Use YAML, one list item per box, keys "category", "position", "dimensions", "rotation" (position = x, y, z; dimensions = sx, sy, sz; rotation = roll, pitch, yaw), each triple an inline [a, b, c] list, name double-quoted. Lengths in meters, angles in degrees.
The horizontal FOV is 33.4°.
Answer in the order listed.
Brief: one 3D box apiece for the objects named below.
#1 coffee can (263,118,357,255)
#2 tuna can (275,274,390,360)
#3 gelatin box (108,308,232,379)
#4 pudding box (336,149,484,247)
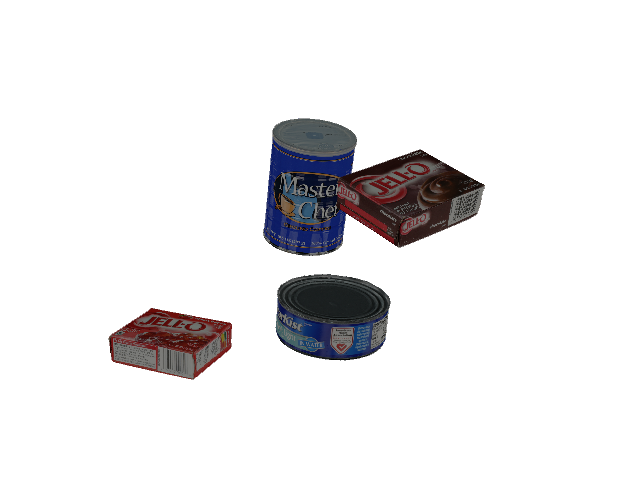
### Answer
- category: "coffee can"
  position: [-0.014, -0.067, 1.316]
  dimensions: [0.102, 0.140, 0.103]
  rotation: [5, 28, -3]
- category: "tuna can"
  position: [0.009, 0.057, 0.808]
  dimensions: [0.086, 0.034, 0.086]
  rotation: [4, 21, -2]
- category: "gelatin box"
  position: [-0.136, 0.092, 0.976]
  dimensions: [0.089, 0.030, 0.073]
  rotation: [9, 20, 21]
- category: "pudding box"
  position: [0.085, -0.042, 1.017]
  dimensions: [0.113, 0.039, 0.090]
  rotation: [-19, 40, -36]
